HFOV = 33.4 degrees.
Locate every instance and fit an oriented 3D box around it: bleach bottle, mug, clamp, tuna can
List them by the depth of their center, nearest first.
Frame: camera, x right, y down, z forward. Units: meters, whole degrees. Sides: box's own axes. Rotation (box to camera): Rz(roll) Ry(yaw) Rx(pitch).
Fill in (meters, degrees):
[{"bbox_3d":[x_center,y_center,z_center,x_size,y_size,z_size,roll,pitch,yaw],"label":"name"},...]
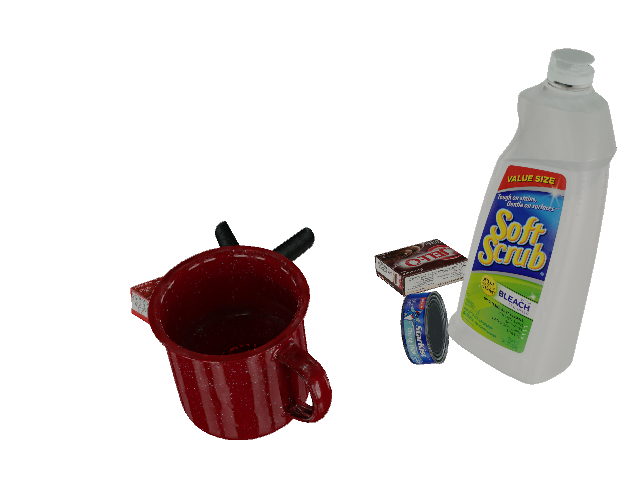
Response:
[{"bbox_3d":[-0.040,0.068,0.627,0.117,0.081,0.093,25,51,31],"label":"mug"},{"bbox_3d":[0.158,-0.020,0.788,0.067,0.251,0.103,-21,39,-35],"label":"bleach bottle"},{"bbox_3d":[-0.069,0.034,1.232,0.120,0.039,0.171,-6,41,6],"label":"clamp"},{"bbox_3d":[0.123,0.104,1.260,0.034,0.086,0.086,-6,-2,23],"label":"tuna can"}]

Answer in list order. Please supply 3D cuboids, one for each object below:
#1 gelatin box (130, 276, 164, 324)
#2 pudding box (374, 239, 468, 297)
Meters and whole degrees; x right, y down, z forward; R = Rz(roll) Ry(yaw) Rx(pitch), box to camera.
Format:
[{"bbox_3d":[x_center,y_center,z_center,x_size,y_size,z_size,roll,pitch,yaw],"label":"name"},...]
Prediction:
[{"bbox_3d":[-0.113,0.053,0.956,0.089,0.030,0.073,-19,31,-39],"label":"gelatin box"},{"bbox_3d":[0.150,0.040,1.588,0.113,0.039,0.090,-17,25,-20],"label":"pudding box"}]
